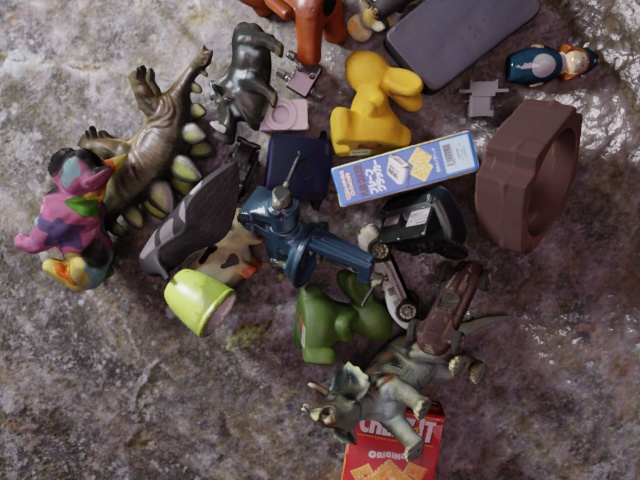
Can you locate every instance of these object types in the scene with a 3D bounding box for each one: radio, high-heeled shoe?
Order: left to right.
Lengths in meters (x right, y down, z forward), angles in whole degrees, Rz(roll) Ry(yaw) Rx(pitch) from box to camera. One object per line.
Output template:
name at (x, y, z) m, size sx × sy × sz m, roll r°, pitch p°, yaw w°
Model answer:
high-heeled shoe at (-0.218, -0.036, 0.896) m, size 0.086 × 0.145 × 0.248 m, roll 33°, pitch 95°, yaw -33°
radio at (0.231, -0.352, 0.880) m, size 0.229 × 0.073 × 0.131 m, roll -37°, pitch 95°, yaw 9°

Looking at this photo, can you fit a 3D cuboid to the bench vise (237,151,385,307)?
bench vise at (-0.007, 0.005, 0.856) m, size 0.241 × 0.129 × 0.223 m, roll 24°, pitch 140°, yaw 14°

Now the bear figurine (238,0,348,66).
bear figurine at (-0.064, -0.384, 0.881) m, size 0.196 × 0.120 × 0.131 m, roll 22°, pitch 144°, yaw 25°

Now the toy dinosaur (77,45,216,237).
toy dinosaur at (-0.309, -0.127, 0.926) m, size 0.198 × 0.105 × 0.471 m, roll 40°, pitch 109°, yaw -7°

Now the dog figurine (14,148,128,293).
dog figurine at (-0.373, -0.041, 0.867) m, size 0.219 × 0.108 × 0.191 m, roll -40°, pitch 105°, yaw 20°

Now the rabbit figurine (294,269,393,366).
rabbit figurine at (0.045, 0.133, 0.954) m, size 0.170 × 0.121 × 0.159 m, roll 1°, pitch 91°, yaw -15°

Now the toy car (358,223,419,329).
toy car at (0.123, 0.066, 0.941) m, size 0.056 × 0.073 × 0.201 m, roll -23°, pitch 96°, yaw 13°

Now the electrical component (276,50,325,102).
electrical component at (-0.026, -0.282, 0.928) m, size 0.094 × 0.021 × 0.063 m, roll 32°, pitch 98°, yaw -1°

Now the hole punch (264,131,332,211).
hole punch at (-0.038, -0.124, 0.920) m, size 0.116 × 0.092 × 0.142 m, roll 6°, pitch 95°, yaw -2°

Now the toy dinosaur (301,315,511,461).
toy dinosaur at (0.146, 0.226, 0.923) m, size 0.192 × 0.405 × 0.131 m, roll 23°, pitch 133°, yaw 40°

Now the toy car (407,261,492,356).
toy car at (0.219, 0.105, 0.897) m, size 0.089 × 0.202 × 0.053 m, roll 12°, pitch 142°, yaw 35°

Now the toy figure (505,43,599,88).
toy figure at (0.389, -0.289, 0.889) m, size 0.155 × 0.058 × 0.064 m, roll -5°, pitch 136°, yaw 2°

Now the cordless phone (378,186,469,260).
cordless phone at (0.200, -0.006, 0.874) m, size 0.184 × 0.147 × 0.088 m, roll 27°, pitch 68°, yaw -29°

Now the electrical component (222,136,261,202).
electrical component at (-0.143, -0.106, 0.911) m, size 0.048 × 0.075 × 0.119 m, roll 24°, pitch 71°, yaw 0°

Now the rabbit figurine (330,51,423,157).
rabbit figurine at (0.089, -0.234, 0.885) m, size 0.162 × 0.122 × 0.173 m, roll -7°, pitch 79°, yaw 11°

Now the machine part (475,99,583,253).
machine part at (0.323, -0.098, 0.835) m, size 0.087 × 0.201 × 0.201 m, roll 25°, pitch 57°, yaw 35°

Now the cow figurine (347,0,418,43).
cow figurine at (0.117, -0.389, 0.868) m, size 0.167 × 0.098 × 0.068 m, roll -43°, pitch 100°, yaw 7°

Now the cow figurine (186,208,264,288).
cow figurine at (-0.167, 0.022, 0.950) m, size 0.127 × 0.085 × 0.195 m, roll 44°, pitch 102°, yaw -5°

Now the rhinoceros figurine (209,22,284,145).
rhinoceros figurine at (-0.119, -0.241, 0.847) m, size 0.112 × 0.073 × 0.190 m, roll 14°, pitch 106°, yaw -8°
